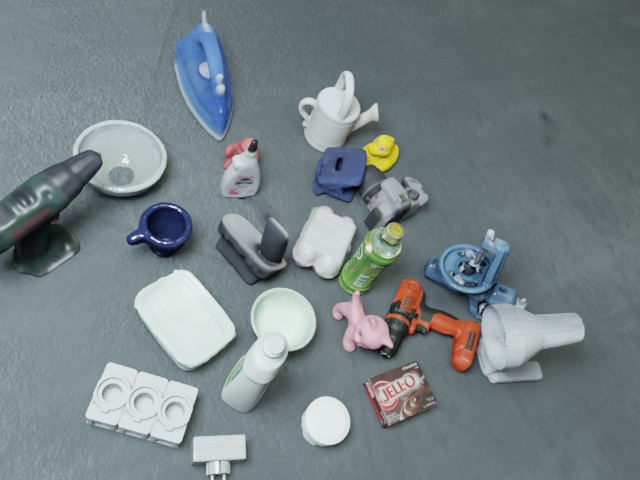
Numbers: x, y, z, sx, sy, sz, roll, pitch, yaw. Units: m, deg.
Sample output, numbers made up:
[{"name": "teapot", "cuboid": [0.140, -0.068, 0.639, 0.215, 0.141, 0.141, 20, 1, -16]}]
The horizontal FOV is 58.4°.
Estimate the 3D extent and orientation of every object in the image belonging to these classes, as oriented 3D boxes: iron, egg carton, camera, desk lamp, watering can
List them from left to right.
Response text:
[{"name": "iron", "cuboid": [-0.234, -0.357, 1.233, 0.119, 0.141, 0.258, -9, 66, -24]}, {"name": "egg carton", "cuboid": [0.011, 0.004, 1.162, 0.107, 0.069, 0.150, 26, 57, -4]}, {"name": "watering can", "cuboid": [0.045, -0.290, 1.264, 0.173, 0.194, 0.101, -13, 67, -25]}, {"name": "camera", "cuboid": [0.148, -0.108, 1.255, 0.143, 0.100, 0.136, -25, 73, -29]}, {"name": "desk lamp", "cuboid": [0.387, 0.197, 1.103, 0.204, 0.213, 0.118, 1, 62, -19]}]

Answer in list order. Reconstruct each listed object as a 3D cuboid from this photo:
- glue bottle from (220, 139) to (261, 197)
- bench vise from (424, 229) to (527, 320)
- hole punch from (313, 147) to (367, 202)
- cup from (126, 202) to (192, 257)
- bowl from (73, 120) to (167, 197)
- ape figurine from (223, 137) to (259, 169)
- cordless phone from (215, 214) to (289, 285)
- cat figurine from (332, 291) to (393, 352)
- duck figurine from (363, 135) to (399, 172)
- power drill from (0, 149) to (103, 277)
[{"name": "glue bottle", "cuboid": [-0.146, -0.143, 1.126, 0.078, 0.173, 0.037, -9, 65, -23]}, {"name": "bench vise", "cuboid": [0.341, 0.061, 1.159, 0.207, 0.219, 0.121, 19, 57, -9]}, {"name": "hole punch", "cuboid": [0.043, -0.151, 1.247, 0.101, 0.091, 0.108, 18, 58, -9]}, {"name": "cup", "cuboid": [-0.294, -0.003, 1.042, 0.118, 0.095, 0.091, -25, 73, -29]}, {"name": "bowl", "cuboid": [-0.382, -0.144, 1.100, 0.168, 0.074, 0.167, 9, 60, -15]}, {"name": "ape figurine", "cuboid": [-0.156, -0.180, 1.192, 0.076, 0.092, 0.077, -29, 74, -30]}, {"name": "cordless phone", "cuboid": [-0.115, -0.012, 1.056, 0.147, 0.185, 0.094, 44, 57, 7]}, {"name": "cat figurine", "cuboid": [0.084, 0.157, 1.074, 0.067, 0.117, 0.127, -11, 66, -24]}, {"name": "duck figurine", "cuboid": [0.143, -0.208, 1.318, 0.105, 0.086, 0.077, -18, 69, -27]}, {"name": "power drill", "cuboid": [-0.451, -0.033, 0.933, 0.075, 0.208, 0.230, 42, 57, 6]}]
